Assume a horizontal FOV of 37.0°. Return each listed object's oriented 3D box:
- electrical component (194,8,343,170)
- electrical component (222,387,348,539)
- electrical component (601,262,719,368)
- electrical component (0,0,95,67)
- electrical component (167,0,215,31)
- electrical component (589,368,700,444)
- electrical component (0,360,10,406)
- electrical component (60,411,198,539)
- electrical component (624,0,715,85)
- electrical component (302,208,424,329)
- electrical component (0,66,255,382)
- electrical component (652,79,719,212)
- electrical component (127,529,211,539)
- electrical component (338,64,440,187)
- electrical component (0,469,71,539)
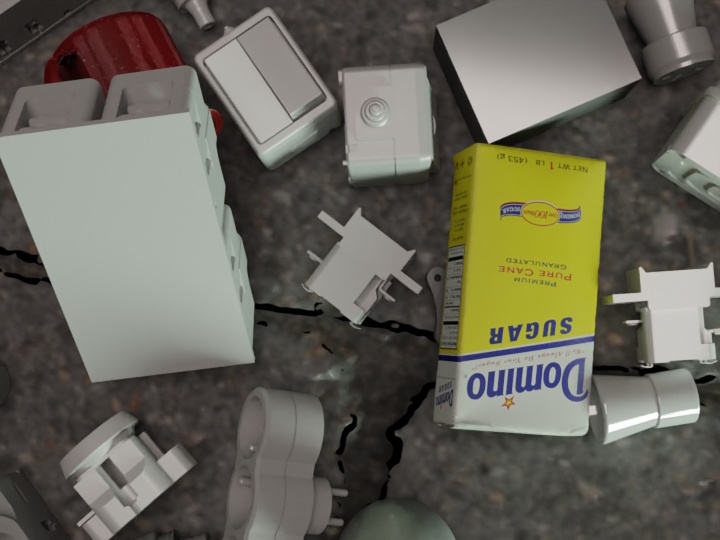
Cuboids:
[{"bbox_3d":[-0.063,-0.123,0.703,0.062,0.061,0.096,-34,84,-1],"label":"electrical component"},{"bbox_3d":[-0.042,0.148,0.682,0.074,0.052,0.138,12,82,-25],"label":"electrical component"},{"bbox_3d":[0.199,0.029,0.685,0.081,0.042,0.063,-4,85,3],"label":"electrical component"},{"bbox_3d":[-0.211,-0.235,0.722,0.186,0.060,0.105,-35,84,-1],"label":"electrical component"},{"bbox_3d":[-0.117,-0.191,0.726,0.035,0.035,0.061,-28,86,0],"label":"electrical component"},{"bbox_3d":[0.181,0.084,0.682,0.065,0.044,0.044,-8,84,-3],"label":"electrical component"},{"bbox_3d":[-0.259,0.073,0.685,0.043,0.081,0.043,0,85,3],"label":"electrical component"},{"bbox_3d":[-0.153,0.128,0.687,0.078,0.058,0.057,-41,87,-1],"label":"electrical component"},{"bbox_3d":[0.202,-0.154,0.700,0.045,0.045,0.055,-17,84,1],"label":"electrical component"},{"bbox_3d":[0.000,0.000,0.699,0.081,0.042,0.063,37,91,6],"label":"electrical component"},{"bbox_3d":[-0.132,-0.025,0.647,0.105,0.186,0.060,-7,40,2],"label":"electrical component"},{"bbox_3d":[0.250,-0.064,0.673,0.113,0.078,0.057,34,90,6],"label":"electrical component"},{"bbox_3d":[-0.124,0.186,0.686,0.062,0.043,0.043,-20,84,-1],"label":"electrical component"},{"bbox_3d":[0.020,-0.091,0.678,0.061,0.096,0.061,-3,85,2],"label":"electrical component"},{"bbox_3d":[-0.261,0.209,0.682,0.150,0.061,0.089,-37,84,-1],"label":"electrical component"}]
